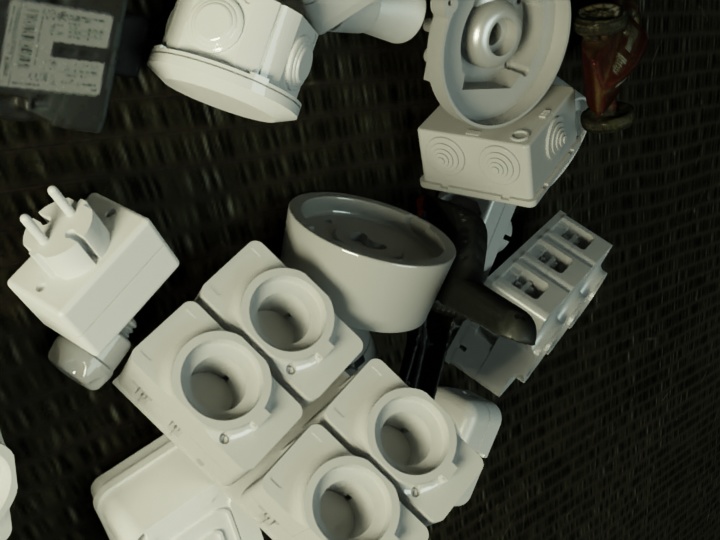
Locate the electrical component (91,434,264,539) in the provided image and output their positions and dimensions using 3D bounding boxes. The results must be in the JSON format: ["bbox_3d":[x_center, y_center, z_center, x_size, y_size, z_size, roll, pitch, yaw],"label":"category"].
[{"bbox_3d":[-0.108,0.160,0.659,0.078,0.057,0.113,-32,134,-24],"label":"electrical component"}]

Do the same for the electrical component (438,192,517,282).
[{"bbox_3d":[0.092,-0.033,0.826,0.076,0.047,0.083,15,98,-55],"label":"electrical component"}]

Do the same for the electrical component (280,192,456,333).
[{"bbox_3d":[0.000,0.000,0.676,0.108,0.108,0.060,-11,125,-50],"label":"electrical component"}]

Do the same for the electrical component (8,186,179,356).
[{"bbox_3d":[-0.140,-0.010,0.533,0.065,0.047,0.076,-51,143,-20],"label":"electrical component"}]

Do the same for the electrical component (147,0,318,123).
[{"bbox_3d":[-0.063,-0.110,0.548,0.080,0.080,0.051,21,87,-55],"label":"electrical component"}]

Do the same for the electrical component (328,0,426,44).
[{"bbox_3d":[0.002,-0.158,0.639,0.065,0.044,0.044,-10,118,-45],"label":"electrical component"}]

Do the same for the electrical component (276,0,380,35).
[{"bbox_3d":[-0.006,-0.178,0.576,0.096,0.061,0.061,-35,138,-10],"label":"electrical component"}]

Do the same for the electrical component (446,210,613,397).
[{"bbox_3d":[0.142,0.027,0.870,0.150,0.062,0.089,-37,157,-51],"label":"electrical component"}]

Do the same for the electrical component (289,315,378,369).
[{"bbox_3d":[-0.020,0.046,0.721,0.055,0.055,0.047,-44,137,-28],"label":"electrical component"}]

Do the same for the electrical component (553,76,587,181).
[{"bbox_3d":[0.133,-0.108,0.843,0.099,0.064,0.099,-39,151,-27],"label":"electrical component"}]

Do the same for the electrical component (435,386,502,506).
[{"bbox_3d":[0.071,0.148,0.901,0.059,0.054,0.095,17,96,-55],"label":"electrical component"}]

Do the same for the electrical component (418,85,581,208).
[{"bbox_3d":[0.097,-0.093,0.750,0.099,0.100,0.048,-49,141,-40],"label":"electrical component"}]

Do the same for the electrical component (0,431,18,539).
[{"bbox_3d":[-0.221,0.143,0.507,0.105,0.060,0.186,-25,129,-43],"label":"electrical component"}]

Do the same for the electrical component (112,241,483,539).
[{"bbox_3d":[-0.032,0.086,0.611,0.105,0.186,0.060,-46,179,-30],"label":"electrical component"}]

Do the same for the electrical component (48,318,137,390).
[{"bbox_3d":[-0.136,0.032,0.575,0.061,0.035,0.035,-56,144,-17],"label":"electrical component"}]
